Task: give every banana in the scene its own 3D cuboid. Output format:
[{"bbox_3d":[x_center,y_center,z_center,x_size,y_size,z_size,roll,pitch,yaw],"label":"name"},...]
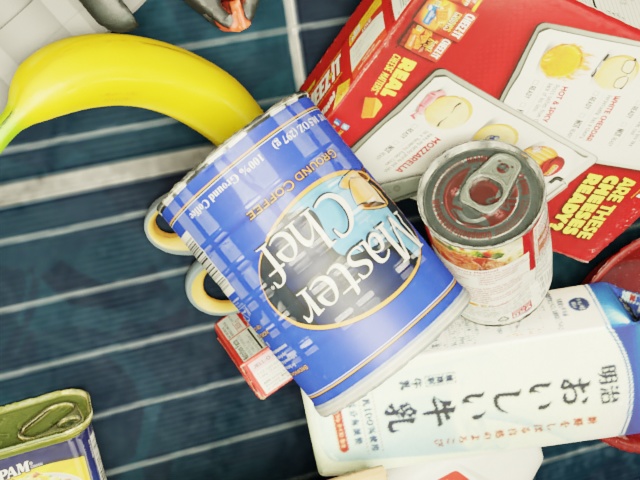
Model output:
[{"bbox_3d":[-0.090,-0.075,0.583,0.197,0.037,0.070,3,120,-44],"label":"banana"}]

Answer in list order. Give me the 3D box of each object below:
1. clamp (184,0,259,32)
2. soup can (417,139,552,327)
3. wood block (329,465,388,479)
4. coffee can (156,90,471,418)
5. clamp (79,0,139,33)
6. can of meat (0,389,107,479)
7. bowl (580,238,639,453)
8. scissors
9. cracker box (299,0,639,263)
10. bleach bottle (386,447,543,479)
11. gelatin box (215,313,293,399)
[{"bbox_3d":[-0.085,-0.215,0.581,0.164,0.036,0.210,-13,105,-15],"label":"clamp"},{"bbox_3d":[0.096,-0.001,0.604,0.068,0.068,0.102,-35,149,-6],"label":"soup can"},{"bbox_3d":[-0.052,0.205,0.614,0.206,0.091,0.090,-14,74,-8],"label":"wood block"},{"bbox_3d":[-0.003,0.007,0.566,0.103,0.103,0.140,-39,90,-5],"label":"coffee can"},{"bbox_3d":[-0.144,-0.174,0.516,0.171,0.039,0.120,11,94,-17],"label":"clamp"},{"bbox_3d":[-0.177,0.146,0.636,0.102,0.057,0.084,-15,110,-13],"label":"can of meat"},{"bbox_3d":[0.228,0.063,0.744,0.162,0.055,0.162,-4,105,-17],"label":"bowl"},{"bbox_3d":[-0.004,0.001,0.640,0.202,0.016,0.096,-1,118,4],"label":"scissors"},{"bbox_3d":[0.117,-0.086,0.621,0.213,0.072,0.164,18,136,-22],"label":"cracker box"},{"bbox_3d":[0.055,0.179,0.716,0.250,0.068,0.102,-37,112,-8],"label":"bleach bottle"},{"bbox_3d":[-0.016,0.051,0.653,0.089,0.073,0.030,-35,113,-7],"label":"gelatin box"}]
